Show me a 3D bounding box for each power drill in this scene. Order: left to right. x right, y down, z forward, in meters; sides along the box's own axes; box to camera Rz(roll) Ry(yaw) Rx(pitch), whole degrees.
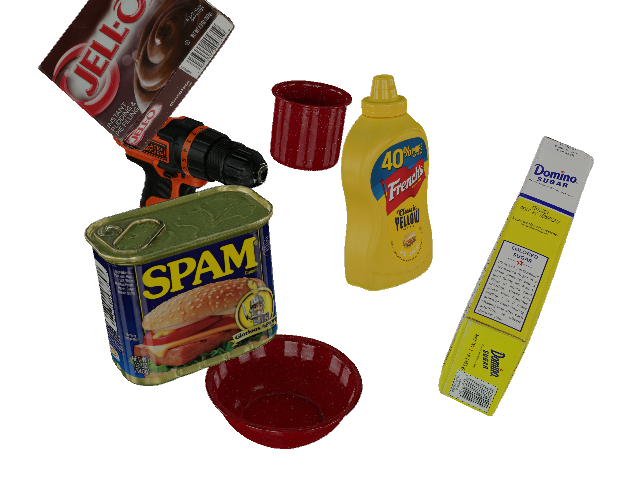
[{"bbox_3d":[-0.135,-0.035,1.100,0.185,0.188,0.057,23,33,28],"label":"power drill"}]

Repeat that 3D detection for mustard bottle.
[{"bbox_3d":[0.061,-0.056,0.981,0.096,0.192,0.058,-21,26,-39],"label":"mustard bottle"}]

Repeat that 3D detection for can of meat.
[{"bbox_3d":[-0.075,0.025,0.606,0.102,0.084,0.058,-18,30,-25],"label":"can of meat"}]

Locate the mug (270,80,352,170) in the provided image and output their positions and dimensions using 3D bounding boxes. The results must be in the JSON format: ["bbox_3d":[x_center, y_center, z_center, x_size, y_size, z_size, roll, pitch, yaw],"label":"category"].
[{"bbox_3d":[-0.010,-0.136,1.243,0.093,0.081,0.117,17,27,18],"label":"mug"}]

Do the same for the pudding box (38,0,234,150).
[{"bbox_3d":[-0.127,-0.133,0.739,0.090,0.113,0.039,40,4,18],"label":"pudding box"}]

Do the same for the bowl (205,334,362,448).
[{"bbox_3d":[-0.038,0.165,1.107,0.162,0.055,0.162,2,30,-1],"label":"bowl"}]

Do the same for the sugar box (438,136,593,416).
[{"bbox_3d":[0.134,0.022,0.721,0.048,0.176,0.093,24,-37,11],"label":"sugar box"}]
